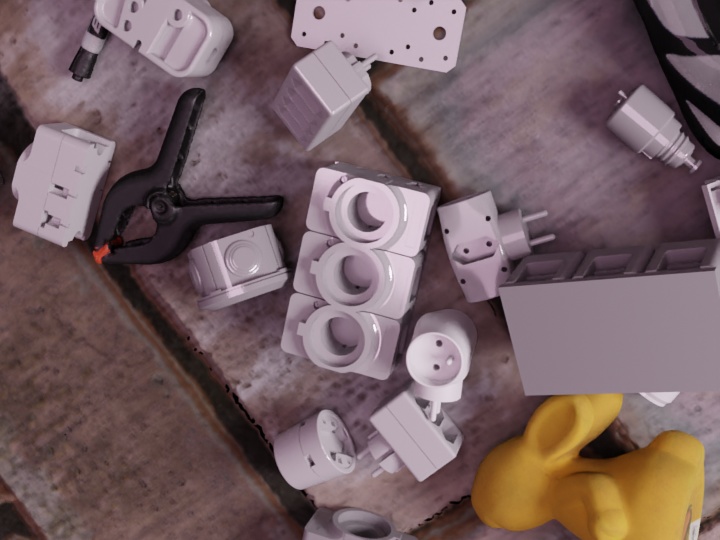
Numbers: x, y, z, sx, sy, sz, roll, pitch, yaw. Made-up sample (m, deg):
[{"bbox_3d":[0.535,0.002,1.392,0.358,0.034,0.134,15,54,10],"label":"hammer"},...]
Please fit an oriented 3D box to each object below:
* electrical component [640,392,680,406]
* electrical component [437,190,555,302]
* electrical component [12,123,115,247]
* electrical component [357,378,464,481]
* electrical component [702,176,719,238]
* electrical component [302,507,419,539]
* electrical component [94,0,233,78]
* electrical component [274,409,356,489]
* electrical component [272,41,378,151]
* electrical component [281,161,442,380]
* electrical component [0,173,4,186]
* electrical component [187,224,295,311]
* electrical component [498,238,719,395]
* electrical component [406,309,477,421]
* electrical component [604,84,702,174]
[{"bbox_3d":[0.230,0.068,0.804,0.045,0.045,0.055,38,107,5],"label":"electrical component"},{"bbox_3d":[0.108,-0.023,0.819,0.079,0.043,0.077,-17,96,16],"label":"electrical component"},{"bbox_3d":[-0.250,-0.073,0.897,0.056,0.050,0.089,22,105,10],"label":"electrical component"},{"bbox_3d":[0.032,0.138,0.867,0.077,0.047,0.065,-39,89,18],"label":"electrical component"},{"bbox_3d":[0.296,-0.014,0.756,0.079,0.063,0.121,-20,96,-24],"label":"electrical component"},{"bbox_3d":[-0.002,0.236,0.892,0.089,0.050,0.055,15,104,11],"label":"electrical component"},{"bbox_3d":[-0.151,-0.195,0.844,0.095,0.059,0.053,36,107,5],"label":"electrical component"},{"bbox_3d":[-0.038,0.149,0.884,0.047,0.055,0.055,-27,93,21],"label":"electrical component"},{"bbox_3d":[-0.017,-0.141,0.818,0.076,0.083,0.047,-38,90,-20],"label":"electrical component"},{"bbox_3d":[0.000,0.000,0.841,0.089,0.062,0.150,15,104,11],"label":"electrical component"},{"bbox_3d":[-0.349,-0.103,0.893,0.048,0.099,0.099,-19,95,4],"label":"electrical component"},{"bbox_3d":[-0.097,-0.001,0.857,0.080,0.080,0.051,-19,90,17],"label":"electrical component"},{"bbox_3d":[0.186,0.033,0.758,0.150,0.062,0.089,-5,112,30],"label":"electrical component"},{"bbox_3d":[0.062,0.077,0.832,0.043,0.077,0.079,8,103,12],"label":"electrical component"},{"bbox_3d":[0.214,-0.100,0.779,0.078,0.040,0.040,42,107,4],"label":"electrical component"}]
